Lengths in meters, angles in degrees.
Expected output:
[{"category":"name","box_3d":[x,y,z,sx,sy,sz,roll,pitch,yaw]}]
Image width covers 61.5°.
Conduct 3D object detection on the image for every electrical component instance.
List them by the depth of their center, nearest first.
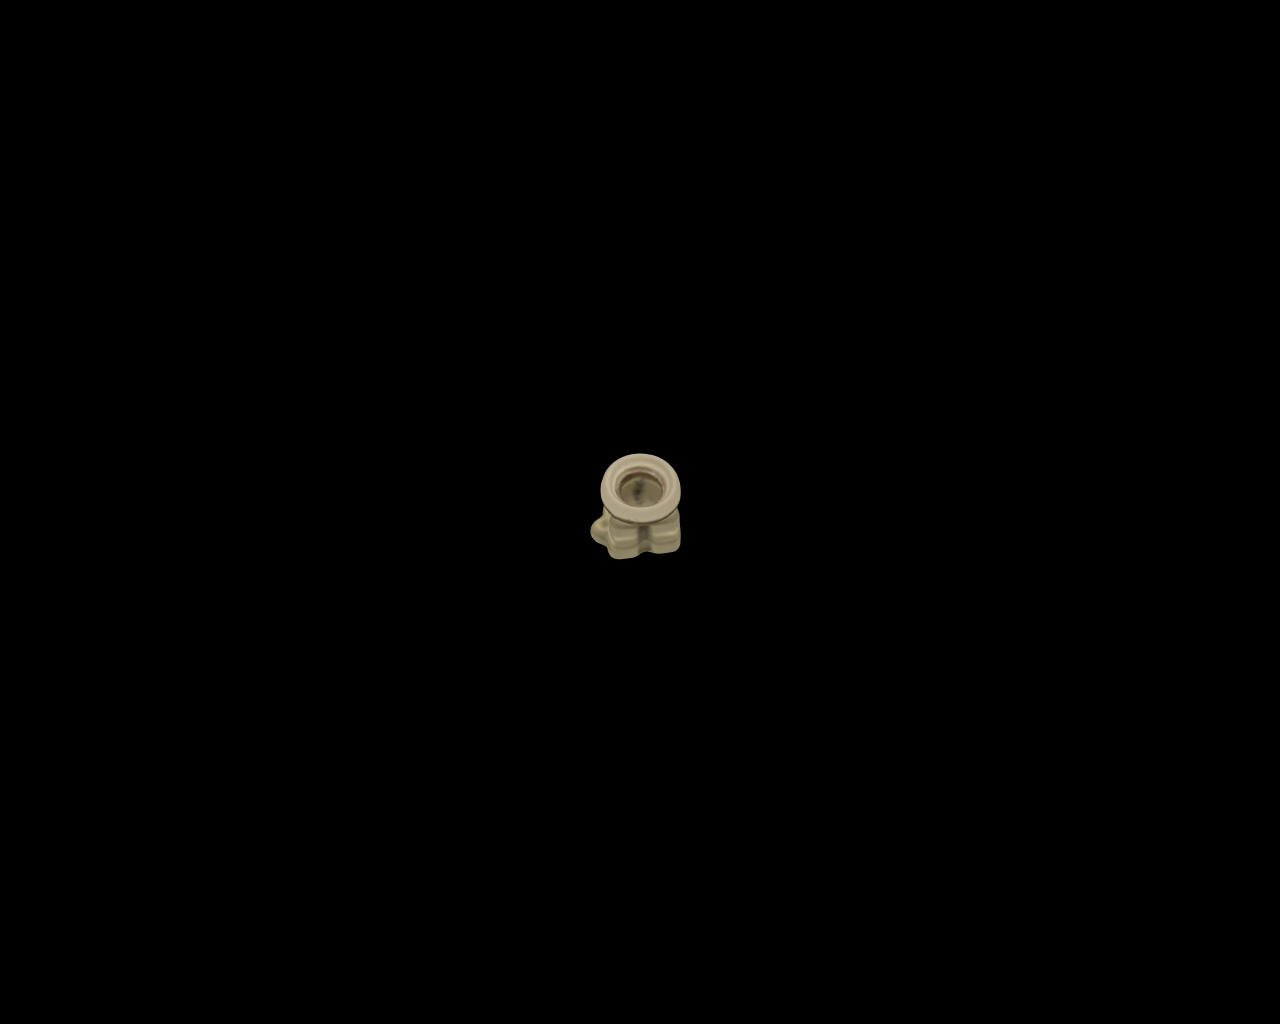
[{"category":"electrical component","box_3d":[0.001,-0.003,0.650,0.066,0.048,0.055,-8,-33,-5]}]
